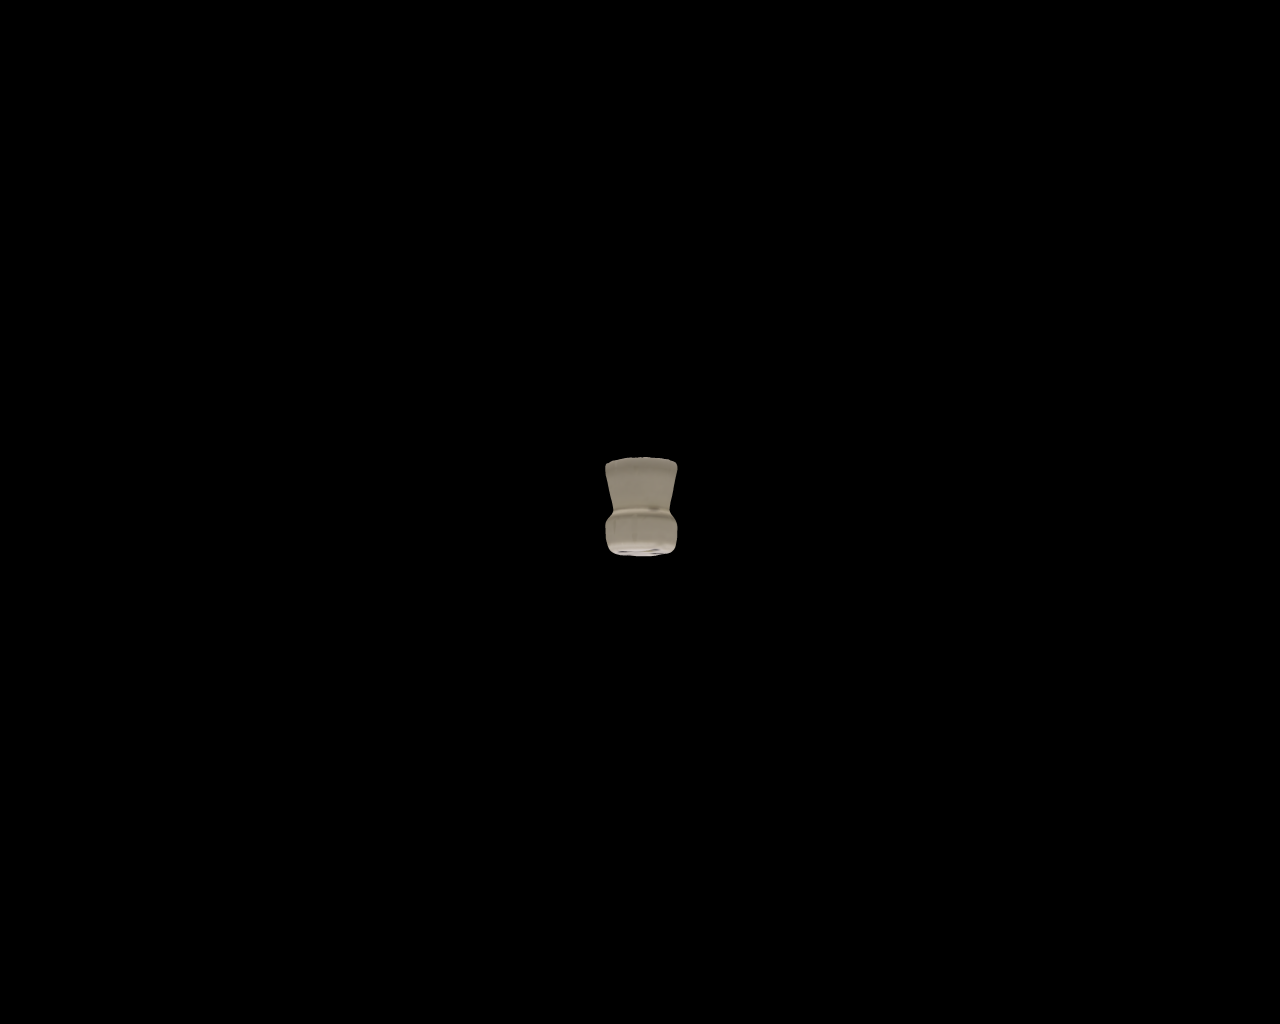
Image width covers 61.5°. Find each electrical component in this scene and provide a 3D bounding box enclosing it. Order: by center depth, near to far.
[{"bbox_3d":[0.001,-0.003,0.650,0.045,0.055,0.045,0,-9,0],"label":"electrical component"}]
